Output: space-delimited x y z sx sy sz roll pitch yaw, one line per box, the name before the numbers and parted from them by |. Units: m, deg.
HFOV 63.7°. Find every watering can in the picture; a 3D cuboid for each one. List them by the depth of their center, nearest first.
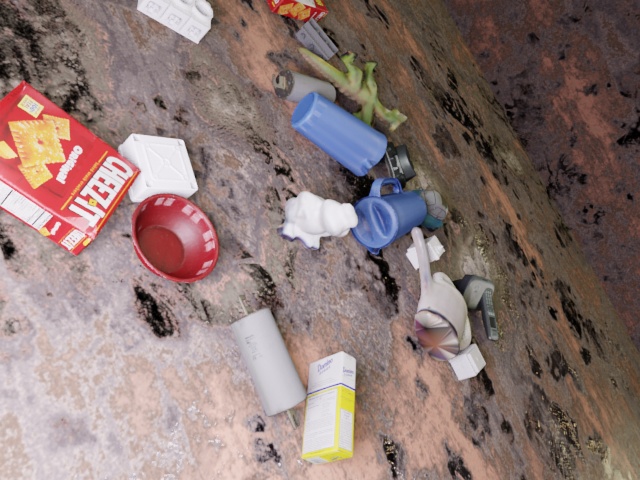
watering can | 0.296 0.154 1.320 0.344 0.103 0.229 58 36 -15

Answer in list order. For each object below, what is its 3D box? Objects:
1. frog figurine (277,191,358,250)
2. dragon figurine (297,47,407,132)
frog figurine | 0.003 -0.056 1.105 0.136 0.157 0.126 41 39 -23
dragon figurine | 0.104 -0.418 1.539 0.410 0.120 0.246 3 70 -38
